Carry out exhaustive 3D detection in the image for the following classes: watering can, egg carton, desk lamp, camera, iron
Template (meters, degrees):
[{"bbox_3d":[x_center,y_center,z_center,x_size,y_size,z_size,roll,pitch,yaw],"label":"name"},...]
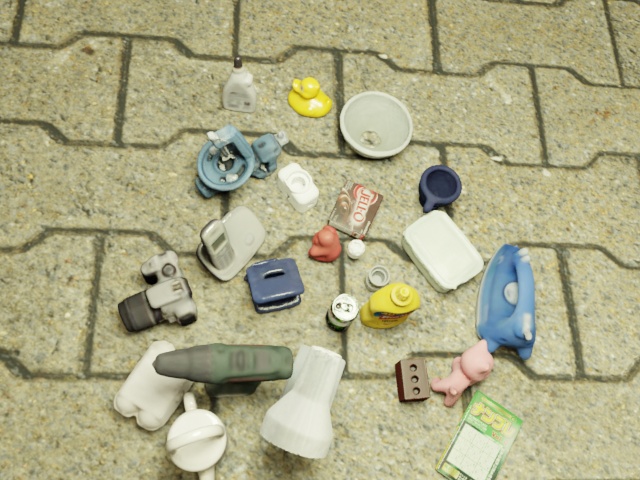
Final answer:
[{"bbox_3d":[-0.203,0.347,0.970,0.101,0.194,0.172,-35,77,-18],"label":"watering can"},{"bbox_3d":[-0.298,0.267,1.054,0.107,0.069,0.150,29,69,4],"label":"egg carton"},{"bbox_3d":[-0.021,0.275,1.010,0.118,0.213,0.203,20,68,1],"label":"desk lamp"},{"bbox_3d":[-0.318,0.106,1.095,0.137,0.101,0.143,-22,74,-15],"label":"camera"},{"bbox_3d":[0.398,0.104,1.168,0.118,0.141,0.258,9,69,-4],"label":"iron"}]

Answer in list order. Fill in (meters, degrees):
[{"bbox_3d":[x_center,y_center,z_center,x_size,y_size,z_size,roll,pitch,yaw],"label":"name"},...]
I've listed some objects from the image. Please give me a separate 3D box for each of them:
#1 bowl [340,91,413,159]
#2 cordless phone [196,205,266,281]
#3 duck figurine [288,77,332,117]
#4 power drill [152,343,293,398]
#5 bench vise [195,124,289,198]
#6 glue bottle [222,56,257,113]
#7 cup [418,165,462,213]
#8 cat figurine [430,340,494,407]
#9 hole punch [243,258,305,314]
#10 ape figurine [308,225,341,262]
[{"bbox_3d":[0.122,-0.248,1.300,0.167,0.074,0.167,3,69,-6],"label":"bowl"},{"bbox_3d":[-0.175,-0.012,1.113,0.094,0.185,0.148,34,69,6],"label":"cordless phone"},{"bbox_3d":[-0.020,-0.333,1.307,0.104,0.086,0.077,22,68,1],"label":"duck figurine"},{"bbox_3d":[-0.164,0.229,1.011,0.230,0.208,0.075,-2,70,-8],"label":"power drill"},{"bbox_3d":[-0.166,-0.189,1.162,0.121,0.219,0.208,41,70,9],"label":"bench vise"},{"bbox_3d":[-0.175,-0.340,1.243,0.078,0.173,0.037,8,69,-4],"label":"glue bottle"},{"bbox_3d":[0.246,-0.094,1.247,0.091,0.095,0.118,30,69,4],"label":"cup"},{"bbox_3d":[0.286,0.257,1.109,0.128,0.117,0.067,-42,79,-19],"label":"cat figurine"},{"bbox_3d":[-0.092,0.084,1.138,0.109,0.091,0.101,-12,72,-12],"label":"hole punch"},{"bbox_3d":[0.011,0.004,1.181,0.078,0.092,0.076,-37,78,-18],"label":"ape figurine"}]
